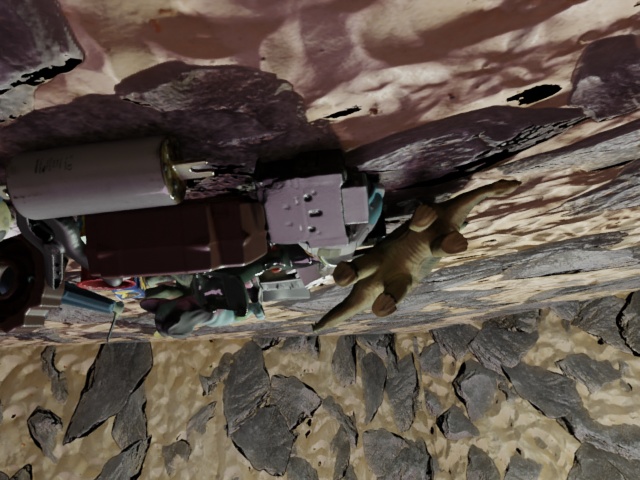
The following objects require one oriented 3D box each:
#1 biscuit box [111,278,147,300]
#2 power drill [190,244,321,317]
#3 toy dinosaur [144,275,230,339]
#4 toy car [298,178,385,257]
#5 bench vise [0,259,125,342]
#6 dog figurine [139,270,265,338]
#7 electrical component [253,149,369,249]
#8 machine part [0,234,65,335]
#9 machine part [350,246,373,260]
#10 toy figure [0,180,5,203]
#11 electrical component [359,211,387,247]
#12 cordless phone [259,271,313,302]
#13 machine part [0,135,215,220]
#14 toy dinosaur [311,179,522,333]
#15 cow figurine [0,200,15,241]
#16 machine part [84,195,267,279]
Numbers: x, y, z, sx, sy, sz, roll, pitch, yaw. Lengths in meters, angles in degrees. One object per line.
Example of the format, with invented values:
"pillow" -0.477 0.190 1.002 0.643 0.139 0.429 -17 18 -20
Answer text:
"biscuit box" -0.394 0.074 1.087 0.059 0.063 0.202 -3 165 -10
"power drill" -0.099 0.044 0.897 0.232 0.085 0.207 2 -151 27
"toy dinosaur" -0.268 0.105 1.163 0.192 0.131 0.404 -19 160 -13
"toy car" 0.015 -0.028 0.757 0.162 0.103 0.109 -5 164 -7
"bench vise" -0.479 0.094 0.985 0.240 0.129 0.224 22 163 -23
"dog figurine" -0.225 0.113 1.034 0.219 0.108 0.192 -15 -156 -3
"electrical component" -0.007 -0.049 0.660 0.134 0.058 0.114 -6 131 5
"machine part" -0.474 0.061 0.817 0.179 0.179 0.056 -8 168 10
"machine part" 0.091 0.028 1.115 0.139 0.039 0.084 -10 170 12
"toy figure" -0.404 -0.071 0.550 0.058 0.064 0.154 30 175 26
"electrical component" 0.074 -0.020 0.905 0.075 0.048 0.119 -7 164 5
"cordless phone" -0.089 0.059 1.135 0.147 0.089 0.184 -6 154 7
"machine part" -0.236 -0.067 0.578 0.243 0.079 0.079 -5 165 4
"toy dinosaur" 0.115 0.045 0.851 0.471 0.105 0.198 -39 172 29
"cow figurine" -0.487 -0.018 0.685 0.195 0.085 0.127 -8 159 11
"machine part" -0.177 -0.009 0.693 0.201 0.087 0.201 -4 -174 7
